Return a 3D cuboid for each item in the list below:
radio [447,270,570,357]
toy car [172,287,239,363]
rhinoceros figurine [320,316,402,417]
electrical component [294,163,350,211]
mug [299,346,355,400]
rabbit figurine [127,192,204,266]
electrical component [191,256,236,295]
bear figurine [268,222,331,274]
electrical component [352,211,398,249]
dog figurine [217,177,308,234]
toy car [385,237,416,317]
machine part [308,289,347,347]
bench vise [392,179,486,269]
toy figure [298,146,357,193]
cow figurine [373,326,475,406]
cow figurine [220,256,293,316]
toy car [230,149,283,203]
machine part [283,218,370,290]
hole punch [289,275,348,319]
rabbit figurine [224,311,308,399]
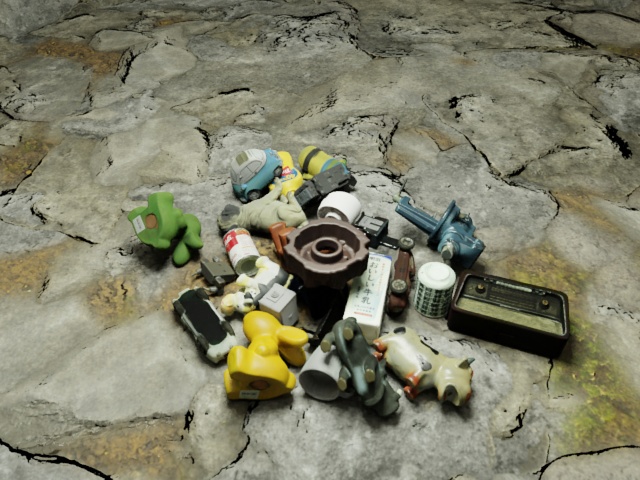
[{"bbox_3d":[0.392,0.147,1.117,0.230,0.073,0.131,14,45,15],"label":"radio"},{"bbox_3d":[-0.241,0.170,1.120,0.073,0.056,0.202,-31,49,-20],"label":"toy car"},{"bbox_3d":[0.077,0.234,0.979,0.073,0.112,0.190,-33,81,19],"label":"rhinoceros figurine"},{"bbox_3d":[-0.002,-0.131,1.381,0.134,0.115,0.058,-31,86,-38],"label":"electrical component"},{"bbox_3d":[0.026,0.243,1.024,0.109,0.080,0.107,30,40,-1],"label":"mug"},{"bbox_3d":[-0.337,-0.029,1.279,0.159,0.121,0.170,56,21,18],"label":"rabbit figurine"},{"bbox_3d":[-0.242,0.080,1.228,0.102,0.045,0.078,39,28,32],"label":"electrical component"},{"bbox_3d":[-0.002,0.000,1.247,0.196,0.131,0.120,-22,19,-13],"label":"bear figurine"},{"bbox_3d":[0.140,-0.017,1.320,0.119,0.047,0.075,23,49,26],"label":"electrical component"},{"bbox_3d":[-0.142,-0.040,1.328,0.190,0.121,0.173,-33,47,-12],"label":"dog figurine"},{"bbox_3d":[0.183,0.078,1.187,0.053,0.089,0.202,9,42,11],"label":"toy car"},{"bbox_3d":[0.018,0.160,1.110,0.039,0.084,0.139,20,56,22],"label":"machine part"},{"bbox_3d":[0.269,-0.032,1.266,0.241,0.128,0.224,33,43,9],"label":"bench vise"},{"bbox_3d":[0.018,-0.198,1.485,0.082,0.089,0.180,-28,47,-35],"label":"toy figure"},{"bbox_3d":[0.204,0.239,1.021,0.127,0.085,0.195,-32,49,-23],"label":"cow figurine"},{"bbox_3d":[-0.136,0.116,1.170,0.098,0.068,0.167,28,51,20],"label":"cow figurine"},{"bbox_3d":[-0.182,-0.185,1.430,0.161,0.102,0.109,-40,48,12],"label":"toy car"},{"bbox_3d":[0.015,0.026,1.106,0.179,0.056,0.179,0,39,0],"label":"machine part"},{"bbox_3d":[-0.007,0.089,1.165,0.142,0.115,0.092,-29,42,-28],"label":"hole punch"},{"bbox_3d":[-0.104,0.206,1.031,0.162,0.121,0.173,-3,42,-7],"label":"rabbit figurine"}]
